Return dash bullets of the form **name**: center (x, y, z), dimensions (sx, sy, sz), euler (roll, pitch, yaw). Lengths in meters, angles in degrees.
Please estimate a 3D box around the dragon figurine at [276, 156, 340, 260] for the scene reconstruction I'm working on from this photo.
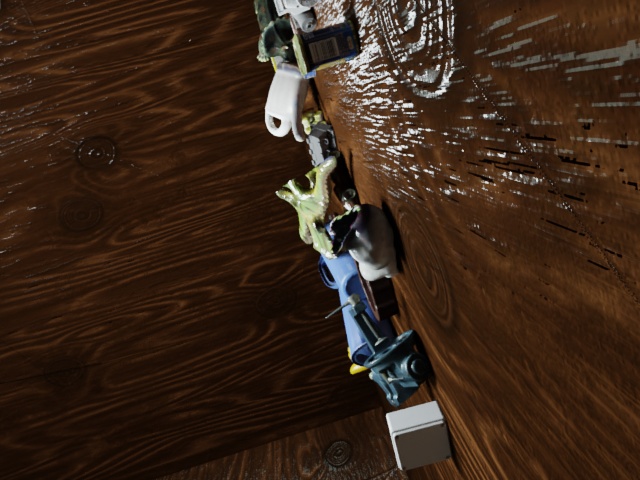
- **dragon figurine**: center (0.004, -0.067, 1.340), dimensions (0.242, 0.123, 0.408), euler (66, 162, -4)

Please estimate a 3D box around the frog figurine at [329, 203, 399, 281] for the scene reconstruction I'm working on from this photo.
- **frog figurine**: center (0.102, 0.013, 0.946), dimensions (0.158, 0.122, 0.139), euler (35, -174, -23)

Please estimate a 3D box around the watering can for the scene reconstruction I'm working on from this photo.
- **watering can**: center (-0.084, -0.406, 1.501), dimensions (0.352, 0.104, 0.222), euler (41, 117, 59)
